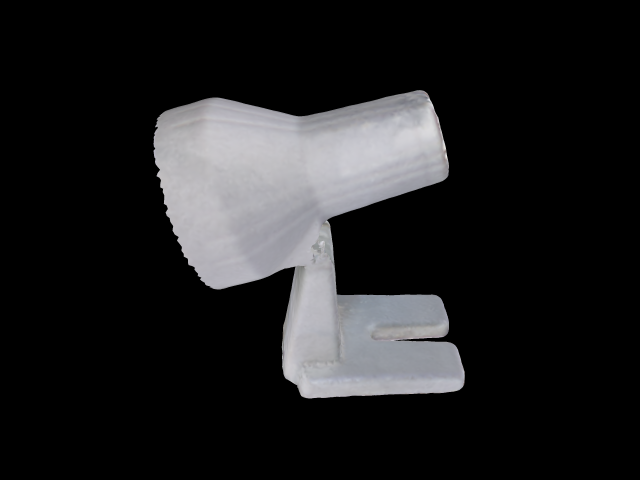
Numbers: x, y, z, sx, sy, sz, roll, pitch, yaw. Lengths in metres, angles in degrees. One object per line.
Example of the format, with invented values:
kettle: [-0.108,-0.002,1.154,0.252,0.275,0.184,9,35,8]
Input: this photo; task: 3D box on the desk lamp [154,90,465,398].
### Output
desk lamp: [0.004,0.001,0.400,0.203,0.214,0.118,-2,36,-2]
